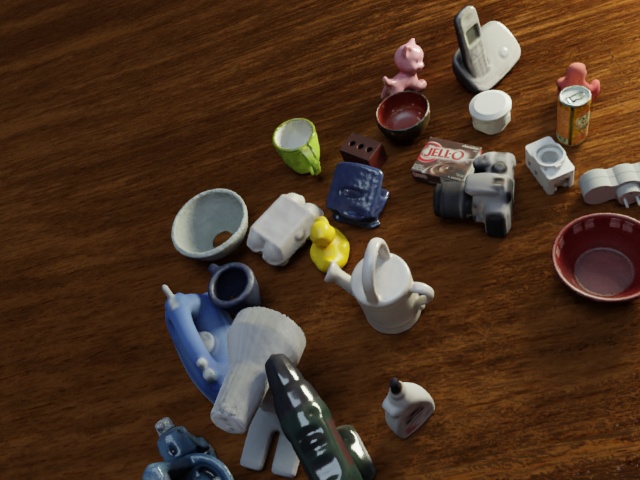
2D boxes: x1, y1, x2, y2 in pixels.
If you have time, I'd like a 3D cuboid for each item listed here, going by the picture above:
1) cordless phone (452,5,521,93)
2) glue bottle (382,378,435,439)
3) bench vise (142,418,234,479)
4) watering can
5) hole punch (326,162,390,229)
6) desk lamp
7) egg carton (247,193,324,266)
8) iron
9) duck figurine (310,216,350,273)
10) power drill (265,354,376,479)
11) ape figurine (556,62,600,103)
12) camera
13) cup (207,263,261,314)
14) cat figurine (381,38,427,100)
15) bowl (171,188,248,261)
[{"bbox_3d":[0.331,-0.408,1.160,0.093,0.185,0.148,34,75,34],"label":"cordless phone"},{"bbox_3d":[0.121,0.234,0.826,0.078,0.173,0.037,-44,54,-11],"label":"glue bottle"},{"bbox_3d":[-0.215,0.354,0.843,0.206,0.220,0.121,27,71,32],"label":"bench vise"},{"bbox_3d":[0.093,0.071,0.930,0.172,0.194,0.101,-12,55,13],"label":"watering can"},{"bbox_3d":[0.071,-0.086,1.105,0.108,0.091,0.101,14,64,28],"label":"hole punch"},{"bbox_3d":[-0.085,0.234,0.877,0.117,0.214,0.203,2,59,22],"label":"desk lamp"},{"bbox_3d":[-0.067,-0.021,1.127,0.107,0.070,0.150,32,74,34],"label":"egg carton"},{"bbox_3d":[-0.202,0.189,0.995,0.118,0.142,0.257,-34,53,-3],"label":"iron"},{"bbox_3d":[0.010,0.004,1.072,0.077,0.086,0.104,-15,54,11],"label":"duck figurine"},{"bbox_3d":[0.006,0.287,0.812,0.075,0.209,0.229,-32,53,-2],"label":"power drill"},{"bbox_3d":[0.487,-0.298,1.088,0.077,0.092,0.076,32,73,34],"label":"ape figurine"},{"bbox_3d":[0.276,-0.090,1.025,0.136,0.101,0.143,2,59,22],"label":"camera"},{"bbox_3d":[-0.158,0.096,1.069,0.092,0.095,0.117,-46,55,-12],"label":"cup"},{"bbox_3d":[0.179,-0.367,1.231,0.128,0.118,0.067,-45,55,-11],"label":"cat figurine"},{"bbox_3d":[-0.215,-0.019,1.177,0.167,0.075,0.167,-10,56,14],"label":"bowl"}]
